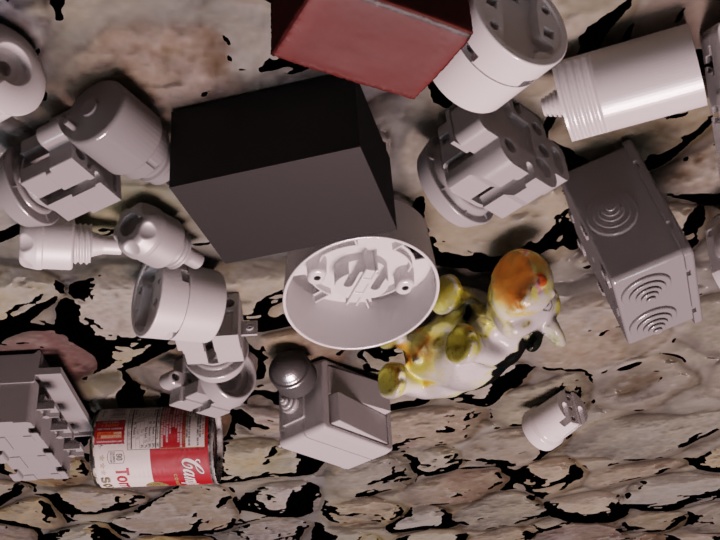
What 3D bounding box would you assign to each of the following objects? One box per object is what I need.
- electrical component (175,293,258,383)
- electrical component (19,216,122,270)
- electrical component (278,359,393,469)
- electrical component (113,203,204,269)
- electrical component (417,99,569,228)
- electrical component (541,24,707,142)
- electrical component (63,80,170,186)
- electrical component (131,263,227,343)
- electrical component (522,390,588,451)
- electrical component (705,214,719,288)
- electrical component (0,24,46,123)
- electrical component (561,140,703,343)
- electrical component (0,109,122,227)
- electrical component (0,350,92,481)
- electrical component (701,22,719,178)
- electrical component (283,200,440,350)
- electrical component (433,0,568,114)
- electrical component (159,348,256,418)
[{"bbox_3d":[-0.106,0.049,0.774,0.066,0.048,0.055,-3,141,0],"label":"electrical component"},{"bbox_3d":[-0.179,-0.017,0.668,0.061,0.035,0.035,3,148,-16],"label":"electrical component"},{"bbox_3d":[-0.022,0.115,0.872,0.061,0.061,0.096,-29,140,35],"label":"electrical component"},{"bbox_3d":[-0.122,-0.017,0.674,0.035,0.035,0.061,-23,147,28],"label":"electrical component"},{"bbox_3d":[0.069,-0.059,0.601,0.078,0.058,0.057,25,136,-38],"label":"electrical component"},{"bbox_3d":[0.135,-0.096,0.561,0.081,0.043,0.043,-14,147,17],"label":"electrical component"},{"bbox_3d":[-0.123,-0.069,0.582,0.040,0.040,0.078,-19,145,23],"label":"electrical component"},{"bbox_3d":[-0.120,0.021,0.717,0.047,0.055,0.055,12,146,-30],"label":"electrical component"},{"bbox_3d":[0.171,0.130,0.940,0.040,0.040,0.046,16,138,-29],"label":"electrical component"},{"bbox_3d":[0.261,-0.012,0.678,0.080,0.080,0.051,18,148,-31],"label":"electrical component"},{"bbox_3d":[-0.192,-0.092,0.536,0.062,0.048,0.048,-18,146,34],"label":"electrical component"},{"bbox_3d":[0.162,-0.014,0.646,0.048,0.099,0.099,-23,145,7],"label":"electrical component"},{"bbox_3d":[-0.170,-0.053,0.600,0.055,0.048,0.066,-22,144,16],"label":"electrical component"},{"bbox_3d":[-0.263,0.120,0.856,0.079,0.063,0.121,-3,149,-1],"label":"electrical component"},{"bbox_3d":[0.204,-0.081,0.532,0.050,0.089,0.056,-9,-175,9],"label":"electrical component"},{"bbox_3d":[0.000,0.000,0.684,0.099,0.064,0.099,-2,149,-2],"label":"electrical component"},{"bbox_3d":[0.064,-0.109,0.523,0.055,0.055,0.047,14,148,-26],"label":"electrical component"},{"bbox_3d":[-0.113,0.086,0.834,0.066,0.048,0.055,21,148,-34],"label":"electrical component"}]
